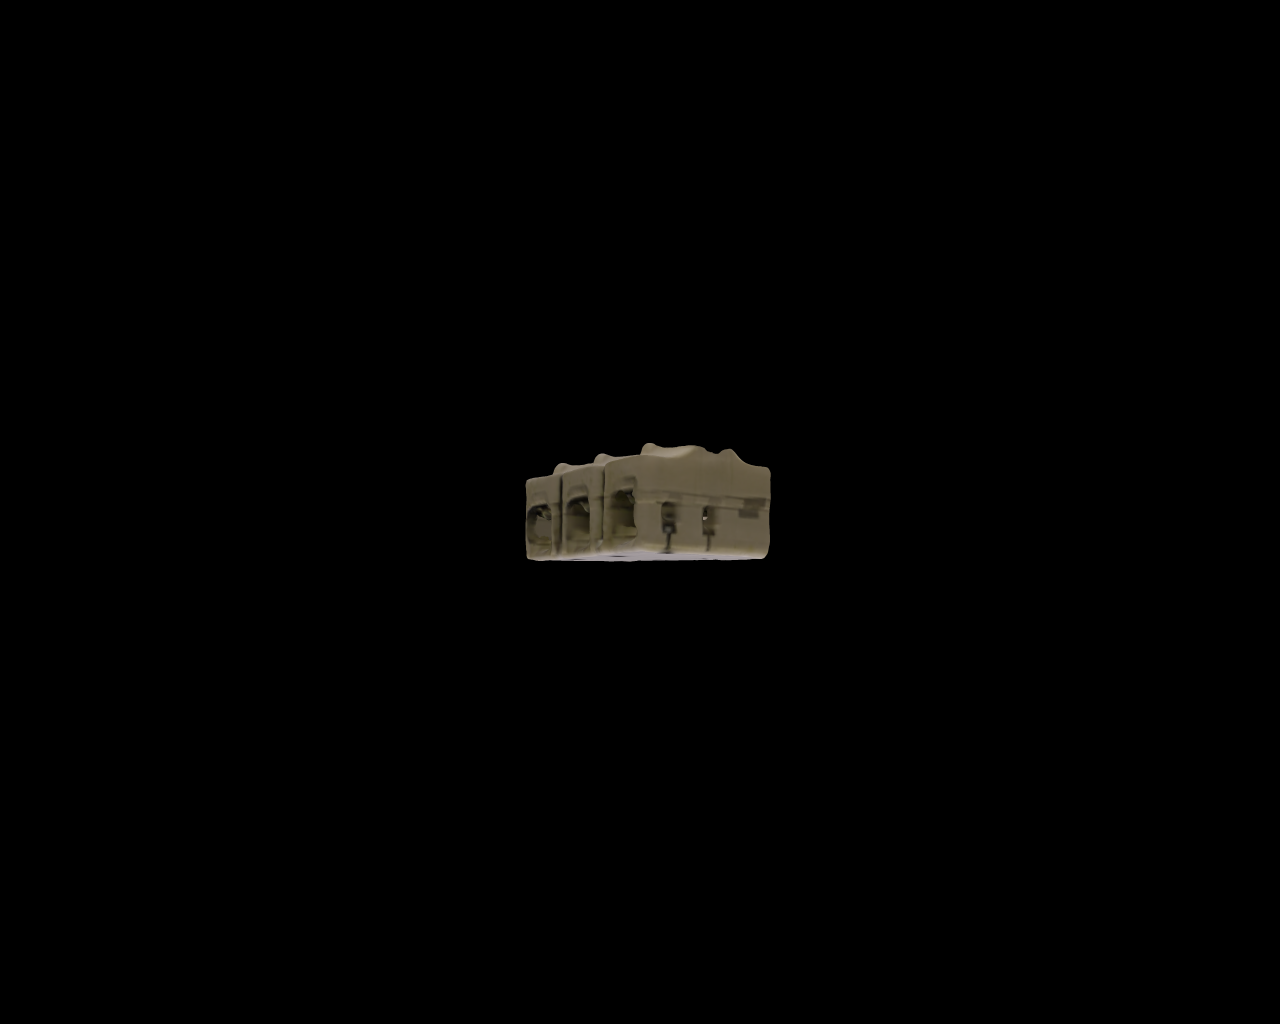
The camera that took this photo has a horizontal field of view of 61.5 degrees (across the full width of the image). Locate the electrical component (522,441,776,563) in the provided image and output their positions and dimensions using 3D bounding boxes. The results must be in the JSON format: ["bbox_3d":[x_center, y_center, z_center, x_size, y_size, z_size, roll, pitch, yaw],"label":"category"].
[{"bbox_3d":[0.001,-0.003,0.650,0.089,0.061,0.150,3,-5,-32],"label":"electrical component"}]
